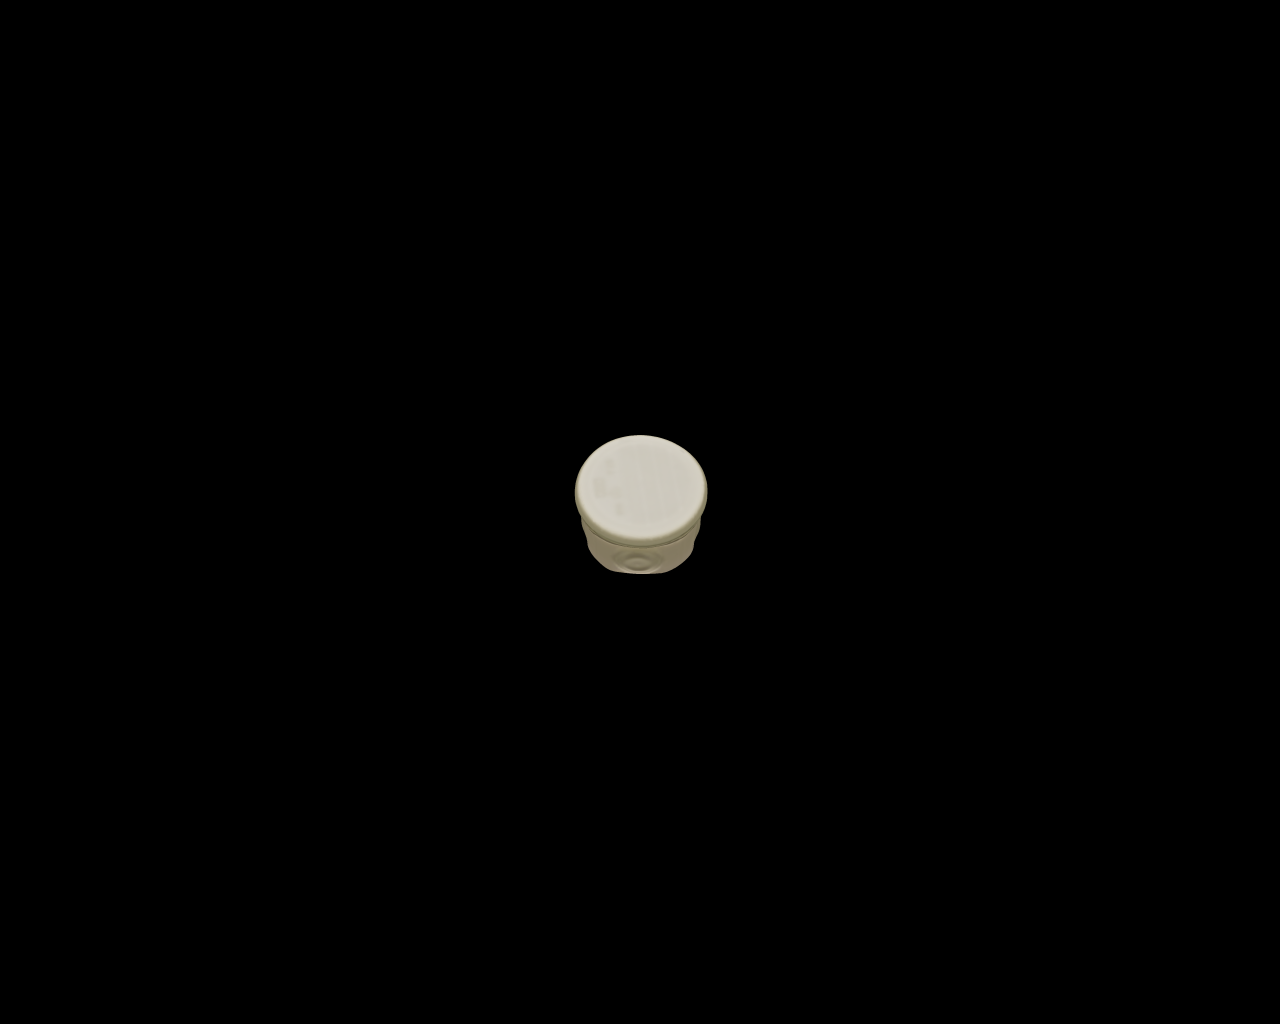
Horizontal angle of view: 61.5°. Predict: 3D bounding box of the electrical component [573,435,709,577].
[{"bbox_3d":[0.001,-0.003,0.650,0.080,0.080,0.050,0,-34,0],"label":"electrical component"}]
